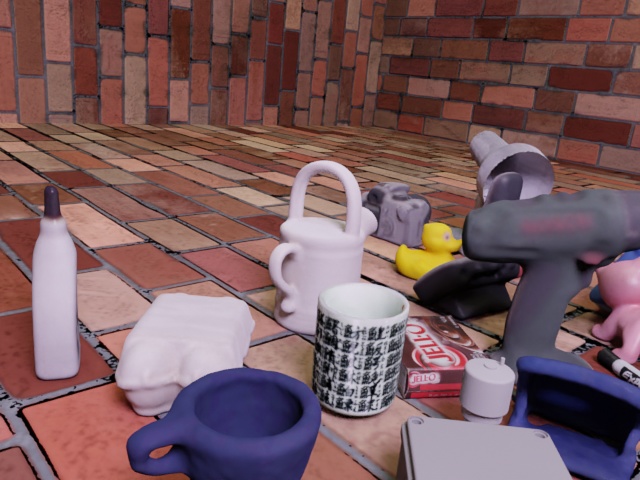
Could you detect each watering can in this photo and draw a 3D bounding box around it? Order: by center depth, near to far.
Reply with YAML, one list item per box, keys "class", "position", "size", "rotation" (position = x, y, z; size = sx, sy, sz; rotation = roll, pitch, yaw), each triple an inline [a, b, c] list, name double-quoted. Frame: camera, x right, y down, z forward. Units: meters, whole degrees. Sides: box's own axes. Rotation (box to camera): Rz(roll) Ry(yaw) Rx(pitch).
- class: "watering can"
  position: [0.004, 0.002, 0.676]
  size: [0.100, 0.194, 0.173]
  rotation: [9, 17, 14]

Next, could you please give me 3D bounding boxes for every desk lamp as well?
- class: "desk lamp"
  position: [0.299, -0.076, 0.997]
  size: [0.118, 0.213, 0.203]
  rotation: [2, 17, -10]

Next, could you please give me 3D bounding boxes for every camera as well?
- class: "camera"
  position: [0.160, -0.057, 1.087]
  size: [0.137, 0.101, 0.142]
  rotation: [-8, 21, -39]

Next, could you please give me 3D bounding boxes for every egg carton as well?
- class: "egg carton"
  position: [-0.119, 0.100, 0.527]
  size: [0.107, 0.069, 0.150]
  rotation: [5, 17, -2]

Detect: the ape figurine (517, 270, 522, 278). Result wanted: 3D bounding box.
- class: "ape figurine"
  position: [0.301, 0.010, 0.922]
  size: [0.078, 0.092, 0.075]
  rotation: [-6, 20, -33]

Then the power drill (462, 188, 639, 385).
- class: "power drill"
  position: [0.254, 0.046, 0.583]
  size: [0.229, 0.208, 0.075]
  rotation: [7, 17, 5]

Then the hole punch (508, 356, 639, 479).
- class: "hole punch"
  position: [0.217, 0.133, 0.484]
  size: [0.108, 0.091, 0.101]
  rotation: [14, 19, 27]

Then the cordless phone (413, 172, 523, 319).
- class: "cordless phone"
  position: [0.205, 0.001, 0.759]
  size: [0.148, 0.185, 0.093]
  rotation: [-9, 22, -40]

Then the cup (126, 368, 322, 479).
- class: "cup"
  position: [-0.059, 0.143, 0.355]
  size: [0.118, 0.095, 0.091]
  rotation: [-5, 20, -32]

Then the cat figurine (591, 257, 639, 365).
- class: "cat figurine"
  position: [0.376, 0.074, 0.687]
  size: [0.067, 0.118, 0.128]
  rotation: [5, 17, 0]

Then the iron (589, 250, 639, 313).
- class: "iron"
  position: [0.492, 0.040, 0.795]
  size: [0.259, 0.141, 0.118]
  rotation: [-7, 21, -36]

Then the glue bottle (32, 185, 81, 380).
- class: "glue bottle"
  position: [-0.241, 0.035, 0.523]
  size: [0.037, 0.173, 0.078]
  rotation: [-1, 18, -20]

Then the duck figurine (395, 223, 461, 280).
- class: "duck figurine"
  position: [0.169, 0.015, 0.874]
  size: [0.104, 0.086, 0.078]
  rotation: [9, 17, 13]
